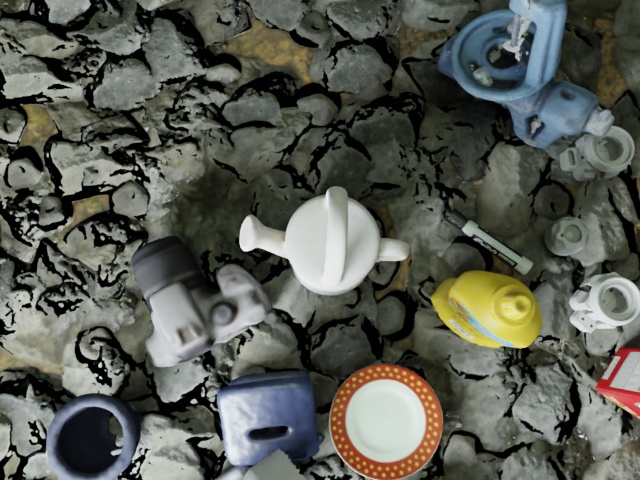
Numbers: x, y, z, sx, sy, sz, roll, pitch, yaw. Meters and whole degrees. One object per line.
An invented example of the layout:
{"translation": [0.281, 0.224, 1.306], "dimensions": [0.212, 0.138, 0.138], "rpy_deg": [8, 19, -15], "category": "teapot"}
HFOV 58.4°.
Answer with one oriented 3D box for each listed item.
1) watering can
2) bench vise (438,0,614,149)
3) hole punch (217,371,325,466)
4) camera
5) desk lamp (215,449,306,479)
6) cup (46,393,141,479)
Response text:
{"translation": [0.006, 0.004, 0.609], "dimensions": [0.173, 0.194, 0.101], "rpy_deg": [-17, 81, -3], "category": "watering can"}
{"translation": [0.244, -0.202, 0.631], "dimensions": [0.207, 0.220, 0.121], "rpy_deg": [18, 81, 3], "category": "bench vise"}
{"translation": [-0.052, 0.199, 0.629], "dimensions": [0.108, 0.091, 0.101], "rpy_deg": [-7, 81, -1], "category": "hole punch"}
{"translation": [-0.145, 0.058, 0.646], "dimensions": [0.143, 0.101, 0.137], "rpy_deg": [-28, 82, -5], "category": "camera"}
{"translation": [-0.077, 0.293, 0.551], "dimensions": [0.203, 0.213, 0.118], "rpy_deg": [-32, 82, -5], "category": "desk lamp"}
{"translation": [-0.237, 0.222, 0.621], "dimensions": [0.091, 0.095, 0.118], "rpy_deg": [21, 81, 3], "category": "cup"}
